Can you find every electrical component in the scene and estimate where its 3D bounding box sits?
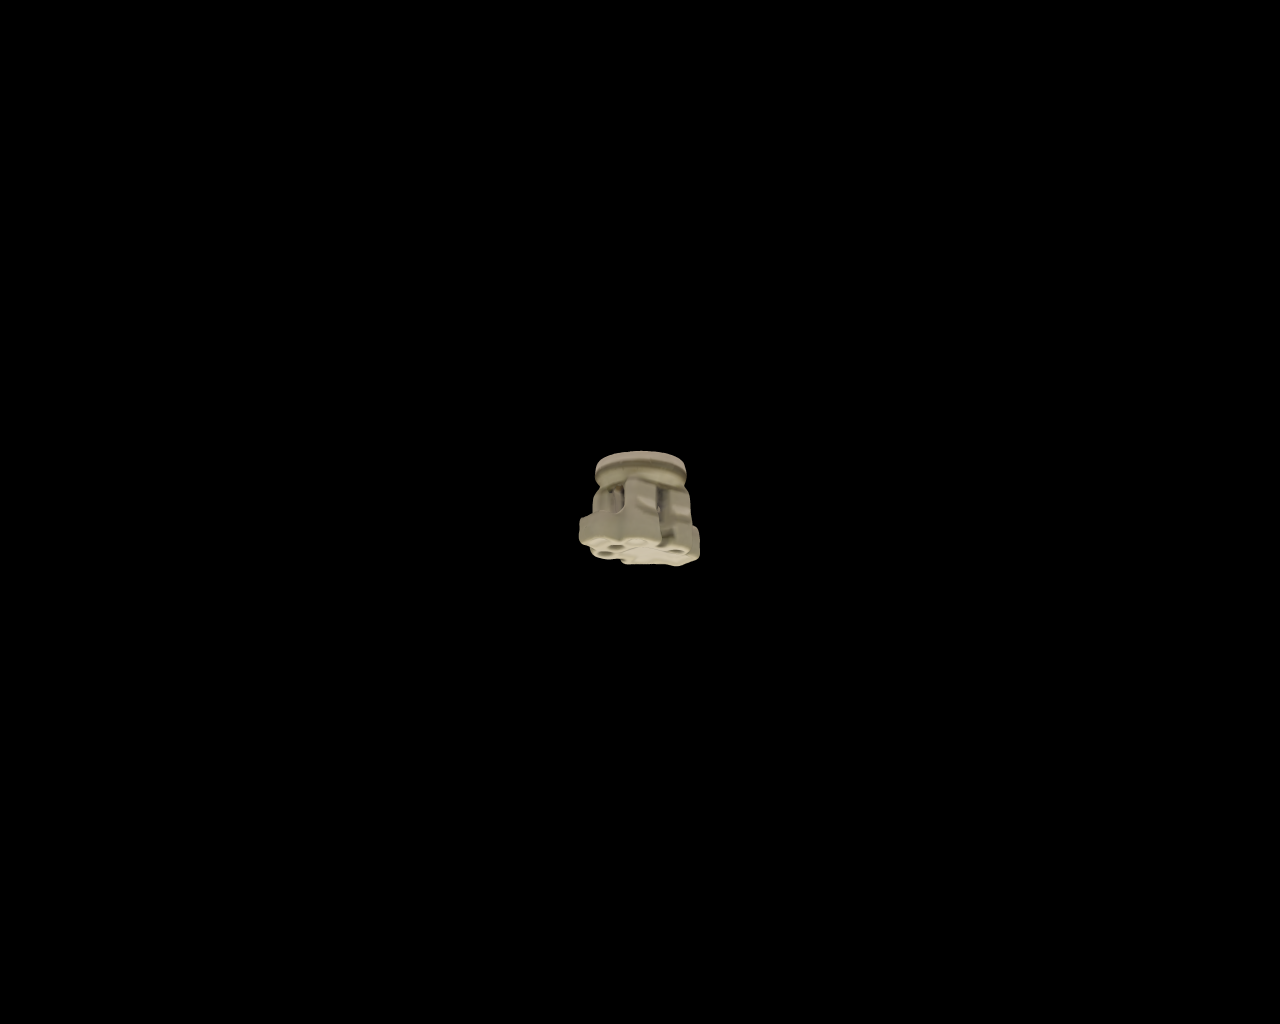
[{"bbox_3d":[0.001,-0.003,0.650,0.078,0.057,0.058,13,-22,-36],"label":"electrical component"}]
